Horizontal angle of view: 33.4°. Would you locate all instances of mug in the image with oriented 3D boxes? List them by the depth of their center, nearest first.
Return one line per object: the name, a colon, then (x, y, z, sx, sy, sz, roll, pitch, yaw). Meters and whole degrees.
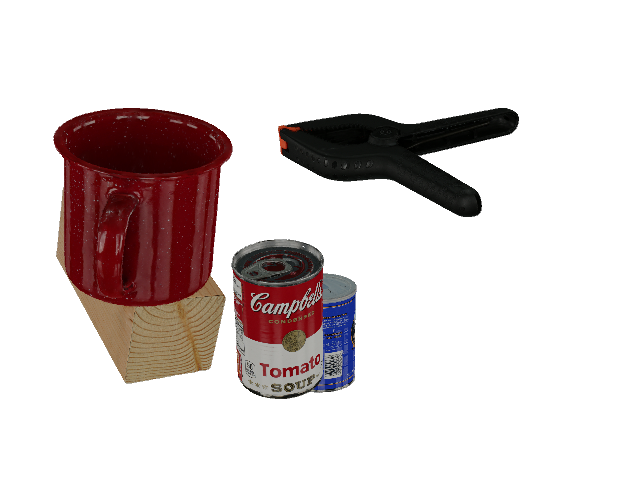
mug: (-0.097, -0.012, 0.568, 0.093, 0.081, 0.117, 7, 27, -1)

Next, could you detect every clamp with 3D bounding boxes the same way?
clamp: (0.066, -0.083, 0.938, 0.210, 0.036, 0.164, 11, 35, 25)

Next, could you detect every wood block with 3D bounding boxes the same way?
wood block: (-0.180, 0.033, 1.039, 0.090, 0.091, 0.206, -6, 36, -31)

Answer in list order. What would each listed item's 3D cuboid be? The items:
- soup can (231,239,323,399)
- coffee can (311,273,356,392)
soup can: (-0.031, 0.059, 0.806, 0.068, 0.102, 0.068, 0, 27, 0)
coffee can: (-0.001, 0.129, 1.506, 0.103, 0.140, 0.103, 0, 18, 0)
